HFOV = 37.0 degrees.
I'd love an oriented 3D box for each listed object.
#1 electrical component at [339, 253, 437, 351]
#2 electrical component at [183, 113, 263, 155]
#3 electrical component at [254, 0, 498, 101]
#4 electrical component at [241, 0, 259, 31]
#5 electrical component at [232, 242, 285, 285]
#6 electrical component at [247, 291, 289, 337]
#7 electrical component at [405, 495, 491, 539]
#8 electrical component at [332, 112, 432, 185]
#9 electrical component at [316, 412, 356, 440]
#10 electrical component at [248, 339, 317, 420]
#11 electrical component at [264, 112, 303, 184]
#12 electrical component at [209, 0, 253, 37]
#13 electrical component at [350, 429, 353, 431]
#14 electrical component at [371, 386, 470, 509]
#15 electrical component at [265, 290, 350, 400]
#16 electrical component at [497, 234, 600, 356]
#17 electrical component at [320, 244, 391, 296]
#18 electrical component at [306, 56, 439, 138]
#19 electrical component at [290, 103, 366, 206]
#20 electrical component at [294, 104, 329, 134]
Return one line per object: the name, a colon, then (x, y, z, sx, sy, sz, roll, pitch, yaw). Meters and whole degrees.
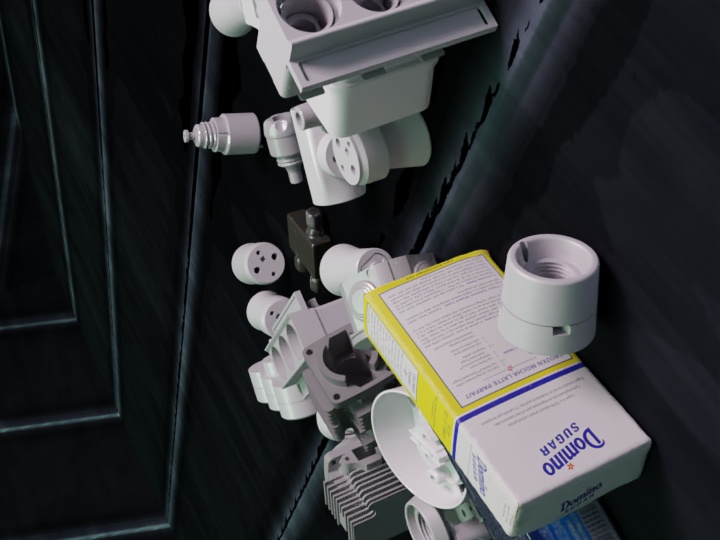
electrical component: (0.027, 0.024, 0.774, 0.080, 0.080, 0.051, 131, 122, -67)
electrical component: (-0.133, -0.132, 1.049, 0.040, 0.078, 0.040, 174, 90, -66)
electrical component: (0.004, -0.144, 0.612, 0.078, 0.121, 0.063, 64, 162, 16)
electrical component: (-0.073, -0.225, 0.853, 0.081, 0.042, 0.063, 42, 148, 54)
electrical component: (-0.108, -0.007, 1.141, 0.055, 0.045, 0.045, 0, 109, 68)
electrical component: (-0.092, 0.048, 1.150, 0.055, 0.045, 0.045, 17, 124, 65)
electrical component: (0.072, 0.197, 0.849, 0.058, 0.057, 0.078, 64, 159, 16)
electrical component: (0.015, -0.085, 0.737, 0.045, 0.055, 0.045, 52, 153, 40)
electrical component: (-0.015, 0.145, 1.046, 0.062, 0.043, 0.043, -11, 98, 68)
electrical component: (-0.085, 0.111, 1.179, 0.138, 0.052, 0.073, 13, 121, 67)
electrical component: (-0.063, -0.106, 0.947, 0.035, 0.035, 0.061, 33, 141, 58)
electrical component: (-0.097, -0.225, 0.917, 0.065, 0.044, 0.044, 8, 116, 62)
electrical component: (0.007, 0.126, 0.986, 0.035, 0.035, 0.061, 63, 156, 18)
electrical component: (0.060, 0.128, 0.807, 0.099, 0.064, 0.099, 51, 153, 41)
electrical component: (-0.044, 0.069, 1.021, 0.078, 0.063, 0.121, 66, 159, 12)
electrical component: (0.106, 0.012, 0.598, 0.055, 0.055, 0.047, 47, 146, 47)
electrical component: (0.000, 0.000, 0.878, 0.065, 0.044, 0.044, -1, 108, 64)
electrical component: (-0.007, -0.151, 0.700, 0.113, 0.078, 0.057, 58, 159, 31)
electrical component: (-0.017, -0.090, 0.828, 0.079, 0.044, 0.077, 23, 130, 63)
electrical component: (-0.016, -0.117, 0.776, 0.048, 0.062, 0.048, 52, 153, 40)
